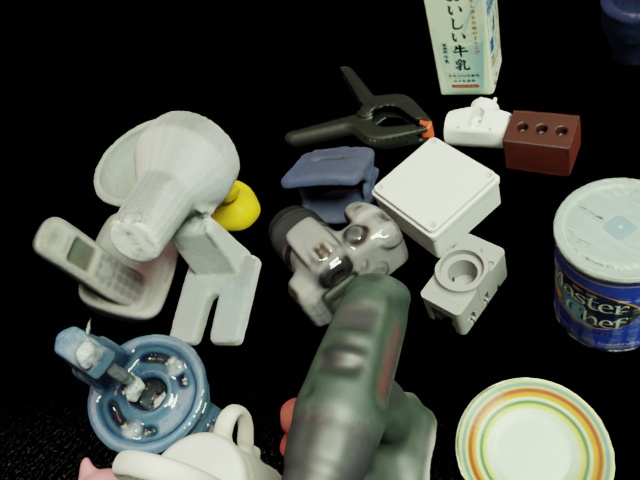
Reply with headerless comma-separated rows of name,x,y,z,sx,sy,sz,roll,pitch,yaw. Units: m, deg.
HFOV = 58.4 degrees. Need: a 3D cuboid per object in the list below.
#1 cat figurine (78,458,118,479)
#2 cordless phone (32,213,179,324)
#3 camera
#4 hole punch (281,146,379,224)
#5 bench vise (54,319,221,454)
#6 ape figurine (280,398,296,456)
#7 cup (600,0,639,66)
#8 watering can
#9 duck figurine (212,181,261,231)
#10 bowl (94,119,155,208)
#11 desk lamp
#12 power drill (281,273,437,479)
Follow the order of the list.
cat figurine,-0.203,0.277,0.544,0.067,0.118,0.127,-12,53,14
cordless phone,-0.264,0.009,0.717,0.094,0.185,0.147,-7,54,18
camera,0.006,0.002,0.668,0.143,0.101,0.136,-38,51,-7
hole punch,0.014,-0.083,0.733,0.108,0.091,0.101,-2,56,21
bench vise,-0.212,0.144,0.577,0.206,0.220,0.121,1,57,23
ape figurine,-0.009,0.180,0.553,0.078,0.092,0.076,-36,51,-5
cup,0.400,-0.257,0.700,0.091,0.095,0.117,-31,51,-2
watering can,-0.102,0.227,0.490,0.100,0.195,0.172,-15,52,12
duck figurine,-0.139,-0.066,0.785,0.104,0.086,0.077,27,70,34
bowl,-0.246,-0.100,0.859,0.167,0.075,0.167,-11,53,15
desk lamp,-0.151,-0.011,0.668,0.117,0.214,0.203,-5,55,19
power drill,0.040,0.155,0.476,0.075,0.209,0.230,1,57,23
